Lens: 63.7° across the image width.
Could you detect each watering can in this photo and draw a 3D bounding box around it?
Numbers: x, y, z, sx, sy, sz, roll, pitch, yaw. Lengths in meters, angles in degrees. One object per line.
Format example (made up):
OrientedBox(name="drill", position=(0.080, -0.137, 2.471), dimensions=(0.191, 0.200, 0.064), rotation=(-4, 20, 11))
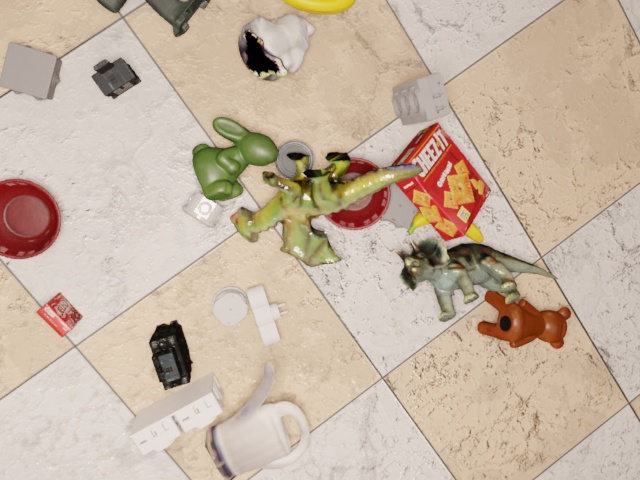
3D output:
OrientedBox(name="watering can", position=(-0.146, 0.409, 1.130), dimensions=(0.225, 0.106, 0.340), rotation=(-21, 125, -6))

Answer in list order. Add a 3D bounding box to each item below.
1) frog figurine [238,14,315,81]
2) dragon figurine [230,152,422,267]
OrientedBox(name="frog figurine", position=(-0.091, -0.417, 1.088), dimensions=(0.137, 0.120, 0.163), rotation=(35, 54, -5))
OrientedBox(name="dragon figurine", position=(0.003, -0.056, 1.103), dimensions=(0.410, 0.125, 0.238), rotation=(3, 118, 5))
